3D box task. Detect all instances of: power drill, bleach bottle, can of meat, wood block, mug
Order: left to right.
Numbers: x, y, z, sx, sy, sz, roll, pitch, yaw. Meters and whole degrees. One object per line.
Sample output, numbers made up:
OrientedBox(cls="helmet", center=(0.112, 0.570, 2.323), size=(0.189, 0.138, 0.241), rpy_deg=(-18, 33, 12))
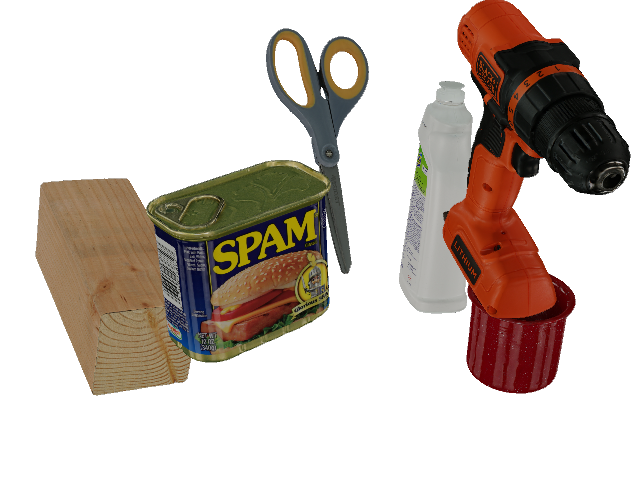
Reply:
OrientedBox(cls="wood block", center=(-0.192, 0.035, 0.981), size=(0.090, 0.091, 0.206), rpy_deg=(-5, 36, -28))
OrientedBox(cls="can of meat", center=(-0.043, 0.011, 0.607), size=(0.101, 0.084, 0.058), rpy_deg=(-21, 33, -31))
OrientedBox(cls="bleach bottle", center=(0.136, -0.051, 1.199), size=(0.068, 0.251, 0.102), rpy_deg=(-1, 24, -12))
OrientedBox(cls="mug", center=(0.172, 0.075, 0.955), size=(0.093, 0.081, 0.117), rpy_deg=(-1, 30, -4))
OrientedBox(cls="power drill", center=(0.134, -0.040, 0.698), size=(0.057, 0.188, 0.184), rpy_deg=(-8, 42, -13))

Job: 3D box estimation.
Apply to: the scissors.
OrientedBox(cls="scissors", center=(0.018, -0.082, 0.867), size=(0.096, 0.202, 0.016), rpy_deg=(-23, -2, -25))
